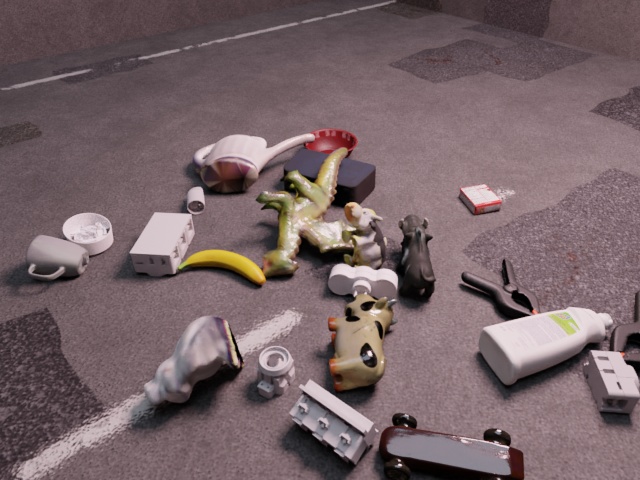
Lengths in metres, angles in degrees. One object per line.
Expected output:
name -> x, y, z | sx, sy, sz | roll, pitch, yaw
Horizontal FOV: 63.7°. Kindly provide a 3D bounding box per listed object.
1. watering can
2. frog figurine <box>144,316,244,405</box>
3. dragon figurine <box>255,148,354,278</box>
watering can -> -0.191, -0.229, 1.417 | 0.347, 0.101, 0.230 | -5, 37, 7
frog figurine -> -0.218, 0.199, 0.860 | 0.160, 0.122, 0.138 | -18, 6, -8
dragon figurine -> 0.004, -0.060, 1.195 | 0.245, 0.119, 0.416 | 43, 60, 14
